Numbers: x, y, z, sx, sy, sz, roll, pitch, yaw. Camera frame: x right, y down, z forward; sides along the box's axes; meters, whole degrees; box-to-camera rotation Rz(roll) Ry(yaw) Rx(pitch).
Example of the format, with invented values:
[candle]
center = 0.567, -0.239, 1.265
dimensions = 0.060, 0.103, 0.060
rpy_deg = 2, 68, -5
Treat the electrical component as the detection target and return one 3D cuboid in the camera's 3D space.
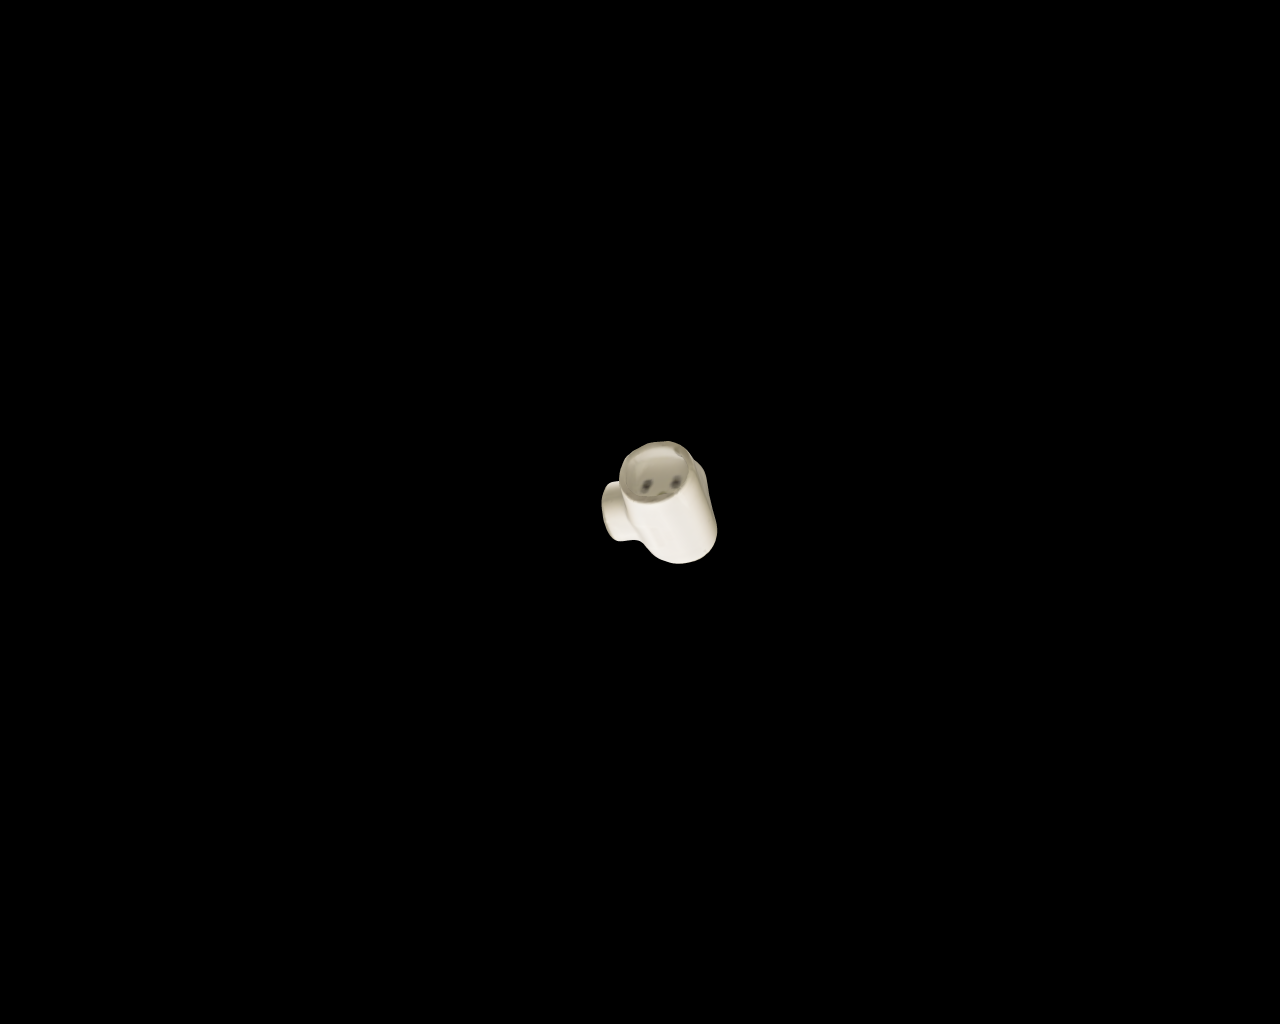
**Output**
[electrical component]
center = 0.001, -0.003, 0.650
dimensions = 0.079, 0.043, 0.077
rpy_deg = -8, -31, 13
